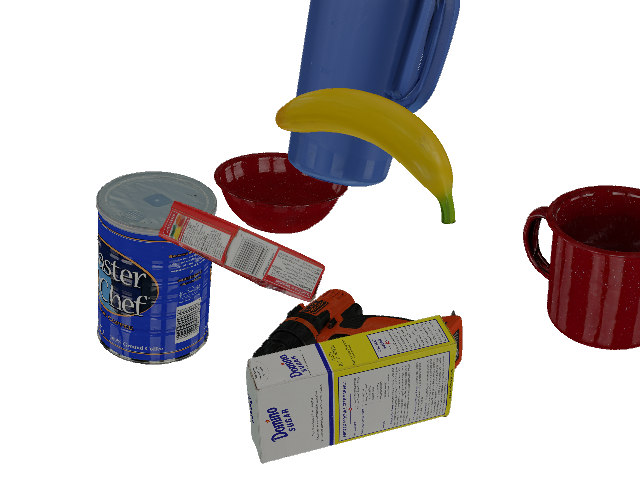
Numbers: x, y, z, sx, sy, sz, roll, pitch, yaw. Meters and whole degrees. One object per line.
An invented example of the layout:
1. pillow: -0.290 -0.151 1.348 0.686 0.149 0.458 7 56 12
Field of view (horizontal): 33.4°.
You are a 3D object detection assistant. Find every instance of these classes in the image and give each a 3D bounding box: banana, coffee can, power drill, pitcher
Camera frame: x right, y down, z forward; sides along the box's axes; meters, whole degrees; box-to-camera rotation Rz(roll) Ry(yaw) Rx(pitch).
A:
1. banana: 0.038 -0.086 0.868 0.198 0.070 0.037 34 22 33
2. coffee can: -0.147 0.024 0.947 0.102 0.140 0.103 5 31 -3
3. power drill: 0.042 0.110 1.117 0.188 0.057 0.184 10 26 26
4. pitcher: 0.048 -0.179 1.079 0.145 0.243 0.149 12 18 -1

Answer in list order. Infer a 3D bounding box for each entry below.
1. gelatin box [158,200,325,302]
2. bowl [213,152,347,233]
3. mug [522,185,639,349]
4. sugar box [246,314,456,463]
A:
1. gelatin box: -0.051 0.008 0.711 0.073 0.030 0.089 22 -2 44
2. bowl: -0.049 -0.052 1.287 0.162 0.055 0.162 4 26 -2
3. mug: 0.188 0.016 0.729 0.117 0.081 0.093 24 40 37
4. sugar box: 0.026 0.127 0.916 0.176 0.093 0.048 -10 38 -12
